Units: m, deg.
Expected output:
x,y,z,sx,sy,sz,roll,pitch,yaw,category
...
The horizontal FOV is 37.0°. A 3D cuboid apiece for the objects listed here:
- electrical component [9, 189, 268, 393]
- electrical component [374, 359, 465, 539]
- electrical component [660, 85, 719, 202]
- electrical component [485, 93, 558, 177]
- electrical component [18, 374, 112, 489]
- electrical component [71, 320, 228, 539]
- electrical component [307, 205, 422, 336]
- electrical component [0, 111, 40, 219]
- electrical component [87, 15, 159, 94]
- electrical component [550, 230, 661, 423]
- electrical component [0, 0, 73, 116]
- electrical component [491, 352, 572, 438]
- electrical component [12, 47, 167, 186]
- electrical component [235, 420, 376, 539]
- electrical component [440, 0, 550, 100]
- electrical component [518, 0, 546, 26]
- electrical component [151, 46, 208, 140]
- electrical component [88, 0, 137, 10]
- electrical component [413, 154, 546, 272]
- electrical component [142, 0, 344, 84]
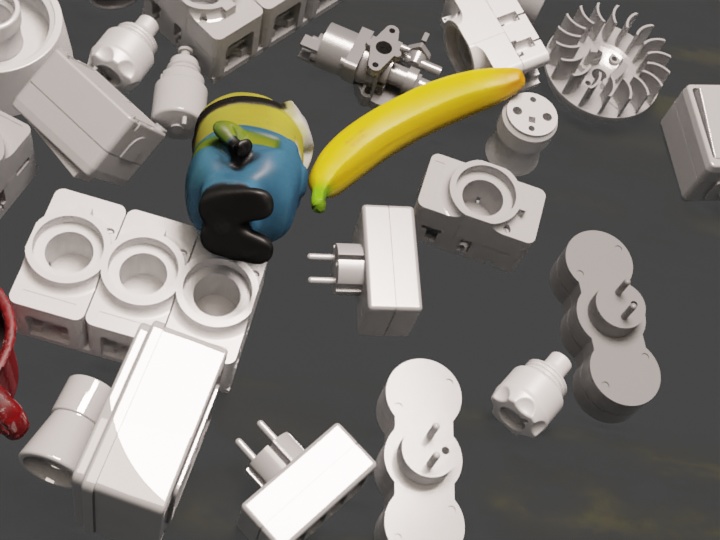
x,y,z,sx,sy,sz,roll,pitch,yaw,category
-0.146,0.013,0.723,0.150,0.061,0.089,16,61,-2,electrical component
0.041,0.121,0.695,0.052,0.073,0.138,6,62,-8,electrical component
0.293,-0.099,0.868,0.062,0.061,0.096,-1,63,-12,electrical component
0.127,-0.106,0.843,0.045,0.055,0.045,5,62,-9,electrical component
-0.182,0.100,0.683,0.044,0.044,0.065,21,55,0,electrical component
-0.127,0.103,0.653,0.056,0.108,0.108,20,61,-3,electrical component
0.000,0.000,0.766,0.076,0.047,0.083,2,62,-10,electrical component
-0.314,-0.088,0.743,0.150,0.061,0.089,27,61,4,electrical component
-0.177,-0.169,0.824,0.043,0.043,0.062,26,59,3,electrical component
0.180,0.032,0.769,0.052,0.073,0.138,-1,63,-12,electrical component
-0.270,-0.175,0.798,0.108,0.060,0.108,5,62,-9,electrical component
0.123,0.083,0.749,0.043,0.043,0.062,41,61,11,electrical component
-0.200,-0.109,0.770,0.096,0.062,0.061,42,95,11,electrical component
-0.047,0.130,0.689,0.083,0.047,0.075,-38,75,-26,electrical component
0.105,-0.187,0.879,0.056,0.050,0.089,-23,73,-12,electrical component
0.176,-0.266,0.938,0.074,0.052,0.138,26,62,3,electrical component
-0.136,-0.135,0.815,0.040,0.040,0.078,5,62,-8,electrical component
-0.199,-0.241,0.851,0.048,0.066,0.055,-20,73,17,electrical component
0.087,-0.044,0.802,0.089,0.055,0.050,19,61,-1,electrical component
-0.088,-0.232,0.863,0.150,0.061,0.089,-39,75,-26,electrical component
